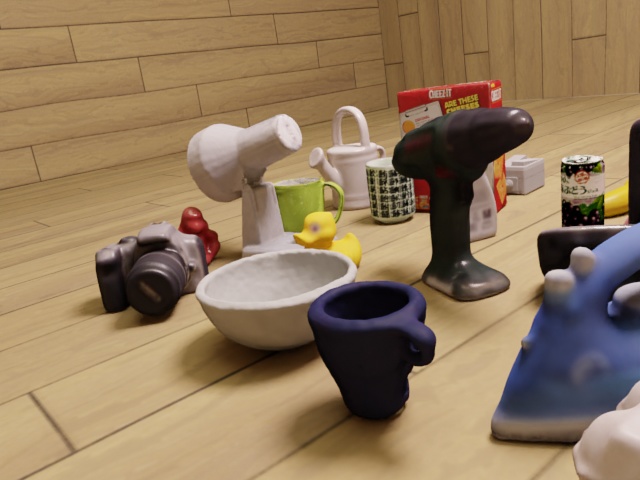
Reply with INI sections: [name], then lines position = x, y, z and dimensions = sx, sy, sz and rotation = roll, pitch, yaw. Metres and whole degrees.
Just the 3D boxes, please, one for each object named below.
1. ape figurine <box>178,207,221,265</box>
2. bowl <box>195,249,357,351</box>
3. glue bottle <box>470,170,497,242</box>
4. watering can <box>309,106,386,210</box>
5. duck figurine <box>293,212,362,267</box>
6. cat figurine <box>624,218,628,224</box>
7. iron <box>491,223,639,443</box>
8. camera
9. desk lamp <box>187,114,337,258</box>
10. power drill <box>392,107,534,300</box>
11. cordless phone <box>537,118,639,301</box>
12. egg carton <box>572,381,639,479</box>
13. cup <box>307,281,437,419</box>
[ape figurine]
position = -0.196, -0.006, 0.897
dimensions = 0.078, 0.092, 0.075
rotation = -19, 19, -32
[bowl]
position = -0.041, 0.069, 0.597
dimensions = 0.167, 0.075, 0.167
rotation = -7, 16, 2
[glue bottle]
position = 0.211, -0.084, 0.819
dimensions = 0.078, 0.173, 0.037
rotation = -13, 17, -15
[watering can]
position = 0.059, -0.161, 1.118
dimensions = 0.100, 0.194, 0.173
rotation = 2, 19, 32
[duck figurine]
position = 0.007, 0.003, 0.778
dimensions = 0.105, 0.086, 0.077
rotation = -18, 19, -31
[cat figurine]
position = 0.450, -0.059, 0.718
dimensions = 0.128, 0.118, 0.067
rotation = -10, 16, -6
[iron]
position = 0.235, 0.048, 0.415
dimensions = 0.259, 0.141, 0.118
rotation = -12, 17, -15
[camera]
position = -0.225, 0.039, 0.742
dimensions = 0.143, 0.101, 0.136
rotation = -9, 16, -3
[desk lamp]
position = -0.090, -0.080, 0.879
dimensions = 0.202, 0.214, 0.118
rotation = 2, 19, 32
[power drill]
position = 0.160, -0.045, 0.648
dimensions = 0.076, 0.208, 0.229
rotation = -14, 17, -20
[cordless phone]
position = 0.295, -0.030, 0.573
dimensions = 0.147, 0.185, 0.094
rotation = -2, 17, 20
[egg carton]
position = 0.216, 0.125, 0.289
dimensions = 0.107, 0.069, 0.149
rotation = -19, 20, -34
[cup]
position = 0.049, 0.091, 0.440
dimensions = 0.092, 0.095, 0.117
rotation = -18, 19, -30
